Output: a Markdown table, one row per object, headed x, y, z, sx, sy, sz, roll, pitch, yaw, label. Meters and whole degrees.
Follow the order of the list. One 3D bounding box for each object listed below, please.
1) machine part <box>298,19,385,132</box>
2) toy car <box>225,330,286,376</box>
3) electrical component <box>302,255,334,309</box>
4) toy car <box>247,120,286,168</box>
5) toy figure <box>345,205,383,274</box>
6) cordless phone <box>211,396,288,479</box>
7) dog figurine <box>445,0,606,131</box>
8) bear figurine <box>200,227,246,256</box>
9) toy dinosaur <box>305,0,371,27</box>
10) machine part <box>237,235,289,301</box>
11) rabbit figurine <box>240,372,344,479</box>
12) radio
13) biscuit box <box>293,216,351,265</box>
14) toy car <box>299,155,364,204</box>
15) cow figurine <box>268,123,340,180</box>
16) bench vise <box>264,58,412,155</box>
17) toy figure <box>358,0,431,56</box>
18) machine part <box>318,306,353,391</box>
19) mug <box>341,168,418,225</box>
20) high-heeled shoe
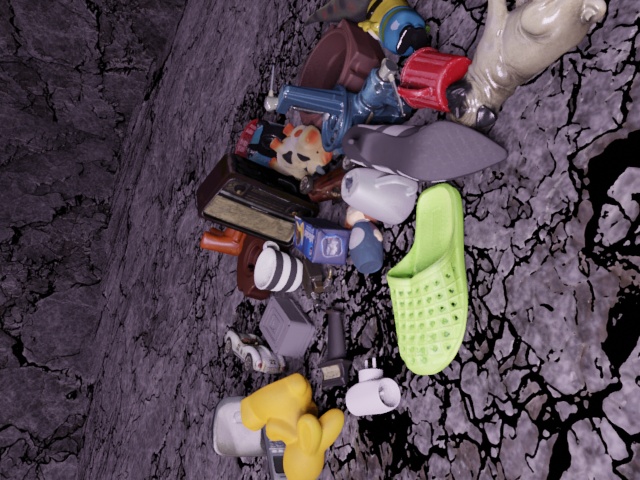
| x | y | z | sx | sy | sz | roll | pitch | yaw | label |
| --- | --- | --- | --- | --- | --- | --- | --- | --- | --- |
| 0.035 | -0.321 | 1.086 | 0.201 | 0.087 | 0.201 | -50 | 37 | 36 | machine part |
| -0.139 | 0.234 | 1.121 | 0.202 | 0.073 | 0.056 | 12 | 88 | 60 | toy car |
| -0.006 | 0.069 | 1.016 | 0.102 | 0.045 | 0.078 | -115 | 21 | -52 | electrical component |
| -0.122 | -0.204 | 1.274 | 0.102 | 0.109 | 0.162 | 115 | 162 | -50 | toy car |
| 0.074 | -0.017 | 0.913 | 0.064 | 0.057 | 0.154 | -17 | 52 | 12 | toy figure |
| -0.114 | 0.369 | 0.946 | 0.184 | 0.146 | 0.088 | -115 | 41 | -51 | cordless phone |
| 0.256 | -0.222 | 0.690 | 0.172 | 0.121 | 0.190 | -134 | 50 | -59 | dog figurine |
| -0.202 | -0.063 | 1.314 | 0.120 | 0.132 | 0.195 | -89 | 14 | -79 | bear figurine |
| 0.091 | -0.514 | 1.065 | 0.404 | 0.131 | 0.192 | -46 | 40 | 48 | toy dinosaur |
| -0.134 | 0.047 | 1.220 | 0.179 | 0.056 | 0.179 | -35 | 47 | 49 | machine part |
| -0.033 | 0.319 | 0.904 | 0.162 | 0.122 | 0.173 | -33 | 63 | 36 | rabbit figurine |
| -0.122 | -0.077 | 1.092 | 0.131 | 0.229 | 0.073 | -48 | 40 | 29 | radio |
| -0.002 | -0.003 | 0.963 | 0.203 | 0.063 | 0.059 | -147 | 63 | -76 | biscuit box |
| 0.044 | -0.105 | 0.969 | 0.202 | 0.089 | 0.053 | -16 | 62 | 54 | toy car |
| -0.034 | -0.172 | 1.093 | 0.085 | 0.127 | 0.195 | -53 | -1 | -17 | cow figurine |
| 0.029 | -0.230 | 0.924 | 0.223 | 0.241 | 0.129 | 139 | 135 | -66 | bench vise |
| 0.139 | -0.380 | 0.951 | 0.089 | 0.082 | 0.180 | -49 | 33 | 18 | toy figure |
| 0.024 | 0.182 | 0.920 | 0.084 | 0.039 | 0.139 | -42 | 44 | 54 | machine part |
| 0.095 | -0.076 | 0.854 | 0.110 | 0.107 | 0.081 | -15 | 65 | 58 | mug |
| 0.148 | -0.133 | 0.801 | 0.249 | 0.145 | 0.086 | 11 | 100 | 16 | high-heeled shoe |
